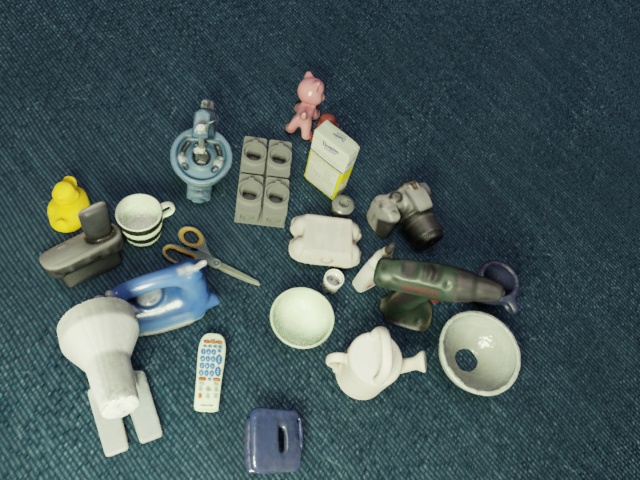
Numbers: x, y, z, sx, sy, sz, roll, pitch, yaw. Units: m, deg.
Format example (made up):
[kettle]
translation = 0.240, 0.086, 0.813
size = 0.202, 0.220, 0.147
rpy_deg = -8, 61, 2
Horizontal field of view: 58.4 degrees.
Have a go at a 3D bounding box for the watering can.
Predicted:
[watering can]
translation = 0.102, 0.214, 1.021
size = 0.173, 0.194, 0.101
rpy_deg = -15, 68, -19

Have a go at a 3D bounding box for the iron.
[iron]
translation = -0.312, 0.099, 1.017
size = 0.259, 0.141, 0.118
rpy_deg = -18, 69, -20

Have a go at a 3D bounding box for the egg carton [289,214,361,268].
[egg carton]
translation = 0.011, 0.004, 1.176
size = 0.150, 0.069, 0.107
rpy_deg = 6, 63, -9

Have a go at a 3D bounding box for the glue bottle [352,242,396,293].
[glue bottle]
translation = 0.116, 0.046, 1.120
size = 0.078, 0.173, 0.037
rpy_deg = -34, 75, -25

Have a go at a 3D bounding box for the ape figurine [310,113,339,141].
[ape figurine]
translation = 0.014, -0.251, 1.292
size = 0.078, 0.092, 0.076
rpy_deg = -35, 75, -25

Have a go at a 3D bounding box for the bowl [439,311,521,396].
[bowl]
translation = 0.302, 0.229, 1.125
size = 0.167, 0.074, 0.167
rpy_deg = 5, 63, -10

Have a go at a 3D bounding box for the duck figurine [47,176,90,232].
[duck figurine]
translation = -0.485, -0.073, 1.096
size = 0.077, 0.086, 0.104
rpy_deg = 8, 62, -8

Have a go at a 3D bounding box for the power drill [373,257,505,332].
[power drill]
translation = 0.203, 0.103, 1.090
size = 0.229, 0.208, 0.075
rpy_deg = 14, 62, -5

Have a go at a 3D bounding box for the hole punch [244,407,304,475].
[hole punch]
translation = -0.076, 0.340, 0.976
size = 0.101, 0.091, 0.108
rpy_deg = 1, 64, -12

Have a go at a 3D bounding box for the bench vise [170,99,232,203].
[bench vise]
translation = -0.244, -0.208, 1.141
size = 0.122, 0.219, 0.207
rpy_deg = -12, 67, -17

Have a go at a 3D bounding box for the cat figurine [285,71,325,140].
[cat figurine]
translation = -0.027, -0.314, 1.300
size = 0.067, 0.117, 0.128
rpy_deg = 18, 61, -3

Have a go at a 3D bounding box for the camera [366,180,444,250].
[camera]
translation = 0.195, -0.048, 1.226
size = 0.143, 0.100, 0.136
rpy_deg = -22, 70, -21

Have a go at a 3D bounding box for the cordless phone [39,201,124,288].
[cordless phone]
translation = -0.429, -0.004, 1.018
size = 0.148, 0.185, 0.094
rpy_deg = -34, 75, -25

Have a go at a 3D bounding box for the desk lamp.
[desk lamp]
translation = -0.327, 0.218, 0.913
size = 0.118, 0.213, 0.203
rpy_deg = -18, 69, -20

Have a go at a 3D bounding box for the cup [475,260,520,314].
[cup]
translation = 0.359, 0.111, 1.185
size = 0.092, 0.095, 0.117
rpy_deg = -22, 70, -21
